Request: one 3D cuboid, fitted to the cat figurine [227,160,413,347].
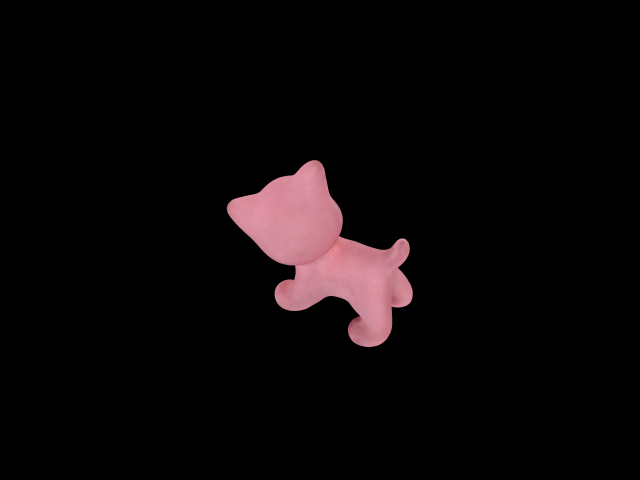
[{"bbox_3d":[0.004,0.001,0.400,0.127,0.118,0.067,20,50,18],"label":"cat figurine"}]
